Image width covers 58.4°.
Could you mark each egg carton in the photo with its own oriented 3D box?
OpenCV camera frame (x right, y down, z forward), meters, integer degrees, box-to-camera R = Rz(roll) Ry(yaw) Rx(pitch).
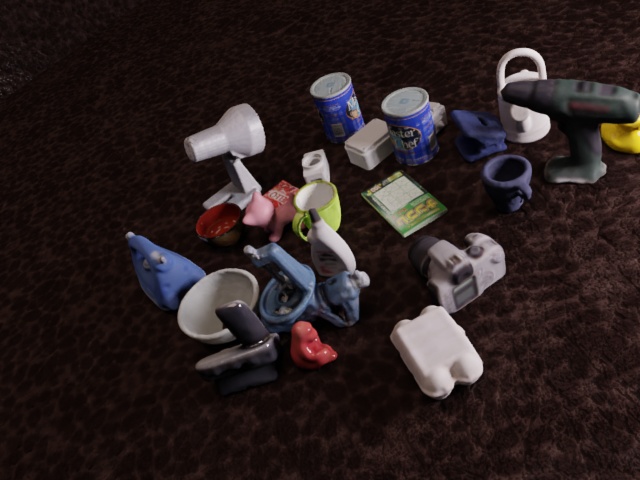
[{"bbox_3d":[0.182,0.174,0.900,0.107,0.070,0.150,-28,42,-4],"label":"egg carton"}]

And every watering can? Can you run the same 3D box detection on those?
[{"bbox_3d":[0.420,-0.301,1.182,0.101,0.194,0.172,-17,42,8],"label":"watering can"}]

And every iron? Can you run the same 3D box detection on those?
[{"bbox_3d":[-0.357,0.043,1.225,0.119,0.142,0.257,-44,45,-20],"label":"iron"}]

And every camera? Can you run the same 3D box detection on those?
[{"bbox_3d":[0.227,0.033,1.000,0.143,0.101,0.136,-33,43,-10],"label":"camera"}]

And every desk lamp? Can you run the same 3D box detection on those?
[{"bbox_3d":[-0.211,-0.185,1.337,0.203,0.214,0.117,-40,44,-17],"label":"desk lamp"}]

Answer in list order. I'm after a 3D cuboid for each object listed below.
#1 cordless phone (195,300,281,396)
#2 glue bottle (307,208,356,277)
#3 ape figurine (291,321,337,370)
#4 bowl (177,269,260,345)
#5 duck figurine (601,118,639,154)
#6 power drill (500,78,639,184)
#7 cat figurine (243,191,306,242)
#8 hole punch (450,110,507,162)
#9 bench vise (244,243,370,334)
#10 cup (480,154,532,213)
[{"bbox_3d":[-0.155,0.170,0.970,0.147,0.185,0.094,-22,42,3],"label":"cordless phone"},{"bbox_3d":[0.010,0.004,1.074,0.078,0.173,0.037,-4,46,21],"label":"glue bottle"},{"bbox_3d":[-0.021,0.174,0.975,0.076,0.092,0.077,-19,42,5],"label":"ape figurine"},{"bbox_3d":[-0.182,0.139,1.097,0.167,0.075,0.167,-13,43,12],"label":"bowl"},{"bbox_3d":[0.593,-0.227,1.109,0.077,0.086,0.104,-28,42,-4],"label":"duck figurine"},{"bbox_3d":[0.458,-0.204,1.056,0.228,0.209,0.076,3,48,27],"label":"power drill"},{"bbox_3d":[-0.103,-0.060,1.232,0.128,0.118,0.067,-27,42,-3],"label":"cat figurine"},{"bbox_3d":[0.341,-0.239,1.233,0.101,0.091,0.108,-20,42,4],"label":"hole punch"},{"bbox_3d":[-0.030,0.066,0.994,0.207,0.220,0.121,-25,42,-1],"label":"bench vise"},{"bbox_3d":[0.359,-0.092,1.072,0.092,0.095,0.117,-28,42,-4],"label":"cup"}]
